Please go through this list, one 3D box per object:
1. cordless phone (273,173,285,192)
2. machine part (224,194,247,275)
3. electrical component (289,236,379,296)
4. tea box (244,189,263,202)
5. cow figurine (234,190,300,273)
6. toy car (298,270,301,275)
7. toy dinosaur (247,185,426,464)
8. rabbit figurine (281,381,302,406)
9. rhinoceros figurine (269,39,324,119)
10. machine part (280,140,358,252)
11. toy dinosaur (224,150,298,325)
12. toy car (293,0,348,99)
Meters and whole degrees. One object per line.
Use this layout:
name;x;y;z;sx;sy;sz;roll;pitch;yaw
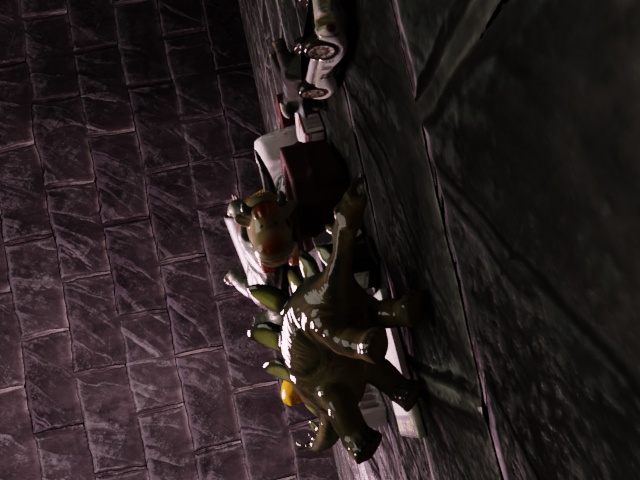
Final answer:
cordless phone;-0.061;-0.075;1.070;0.184;0.089;0.146;133;146;-81
machine part;-0.144;0.012;1.166;0.079;0.079;0.243;-118;8;-69
electrical component;0.016;0.045;0.699;0.074;0.119;0.048;81;174;-48
tea box;-0.100;-0.079;1.249;0.098;0.169;0.068;12;124;34
cow figurine;-0.072;-0.021;0.785;0.195;0.085;0.127;-114;8;-67
toy car;-0.026;0.083;1.232;0.161;0.103;0.109;63;-167;-77
toy dinosaur;0.011;0.140;0.609;0.199;0.105;0.470;33;136;36
rabbit figurine;-0.014;0.336;1.302;0.121;0.173;0.162;80;171;-55
rhinoceros figurine;-0.028;-0.244;0.823;0.190;0.073;0.112;176;77;-84
machine part;-0.001;-0.044;0.858;0.202;0.087;0.200;-114;14;-59
toy dinosaur;-0.089;0.047;1.002;0.192;0.131;0.404;44;149;32
toy car;0.001;-0.227;0.630;0.201;0.056;0.073;130;135;-81
